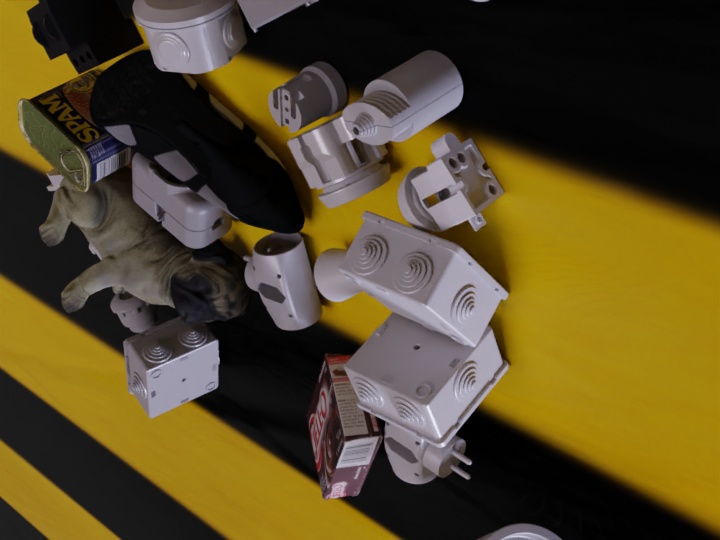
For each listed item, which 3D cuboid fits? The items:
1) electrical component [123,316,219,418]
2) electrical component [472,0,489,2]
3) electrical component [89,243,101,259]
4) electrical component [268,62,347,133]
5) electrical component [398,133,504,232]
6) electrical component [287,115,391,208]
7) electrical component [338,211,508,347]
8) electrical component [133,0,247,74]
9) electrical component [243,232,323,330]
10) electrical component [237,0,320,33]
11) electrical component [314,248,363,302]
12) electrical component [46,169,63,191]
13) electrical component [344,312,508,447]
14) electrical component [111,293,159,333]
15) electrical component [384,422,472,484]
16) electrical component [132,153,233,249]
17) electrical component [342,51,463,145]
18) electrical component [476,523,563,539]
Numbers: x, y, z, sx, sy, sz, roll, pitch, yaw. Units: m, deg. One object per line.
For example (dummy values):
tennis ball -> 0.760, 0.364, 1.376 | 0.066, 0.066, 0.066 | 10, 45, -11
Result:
electrical component -> -0.196, 0.100, 1.131 | 0.048, 0.100, 0.099 | 48, 148, 32
electrical component -> 0.055, -0.184, 0.614 | 0.047, 0.055, 0.055 | 24, 136, 42
electrical component -> -0.255, -0.017, 1.148 | 0.048, 0.048, 0.062 | -5, 123, 52
electrical component -> -0.039, -0.125, 0.786 | 0.040, 0.046, 0.040 | 31, 140, 31
electrical component -> 0.059, -0.054, 0.733 | 0.055, 0.048, 0.066 | -27, 98, 48
electrical component -> -0.012, -0.081, 0.784 | 0.078, 0.058, 0.057 | -13, 106, 54
electrical component -> 0.044, 0.008, 0.765 | 0.100, 0.048, 0.100 | 23, 170, 38
electrical component -> -0.126, -0.188, 0.810 | 0.080, 0.080, 0.051 | 26, 143, 35
electrical component -> -0.075, 0.005, 0.947 | 0.079, 0.043, 0.077 | 17, 132, 43
electrical component -> -0.039, -0.205, 0.702 | 0.096, 0.062, 0.061 | -8, 113, 53
electrical component -> 0.000, 0.000, 0.856 | 0.065, 0.044, 0.044 | -11, 110, 49
electrical component -> -0.289, -0.085, 1.130 | 0.081, 0.042, 0.063 | 4, 123, 50
electrical component -> 0.049, 0.072, 0.809 | 0.100, 0.099, 0.048 | 22, 147, 39
electrical component -> -0.245, 0.050, 1.194 | 0.048, 0.048, 0.062 | 16, 138, 43
electrical component -> 0.062, 0.149, 0.907 | 0.079, 0.043, 0.077 | 30, 139, 32
electrical component -> -0.160, -0.074, 0.973 | 0.095, 0.054, 0.059 | 39, 143, 21
electrical component -> 0.025, -0.106, 0.695 | 0.043, 0.081, 0.043 | 31, 140, 30
electrical component -> 0.124, 0.265, 0.882 | 0.108, 0.108, 0.060 | 53, 152, 2
